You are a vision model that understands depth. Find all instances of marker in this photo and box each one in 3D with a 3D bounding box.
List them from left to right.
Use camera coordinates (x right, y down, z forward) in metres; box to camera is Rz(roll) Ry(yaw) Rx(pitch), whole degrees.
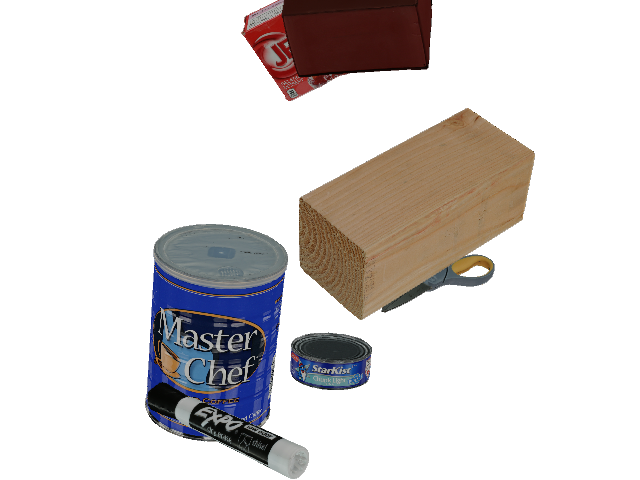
[{"bbox_3d":[-0.058,0.109,0.626,0.121,0.020,0.020,17,10,37],"label":"marker"}]

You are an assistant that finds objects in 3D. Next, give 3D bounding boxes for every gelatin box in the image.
[{"bbox_3d":[-0.006,-0.160,0.844,0.089,0.073,0.030,-22,37,20],"label":"gelatin box"}]

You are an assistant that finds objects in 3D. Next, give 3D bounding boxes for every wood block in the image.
[{"bbox_3d":[0.087,-0.028,0.978,0.205,0.090,0.091,-30,51,-28],"label":"wood block"}]

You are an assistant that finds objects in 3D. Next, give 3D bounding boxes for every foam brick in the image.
[{"bbox_3d":[0.022,-0.130,0.605,0.078,0.053,0.051,-2,-33,14],"label":"foam brick"}]

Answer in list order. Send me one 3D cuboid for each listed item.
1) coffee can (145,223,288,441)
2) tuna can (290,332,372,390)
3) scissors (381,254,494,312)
[{"bbox_3d":[-0.083,0.071,0.841,0.103,0.140,0.103,6,24,-3],"label":"coffee can"},{"bbox_3d":[0.011,0.127,1.125,0.086,0.034,0.086,3,14,-1],"label":"tuna can"},{"bbox_3d":[0.122,0.037,1.262,0.201,0.016,0.096,-11,40,-36],"label":"scissors"}]
